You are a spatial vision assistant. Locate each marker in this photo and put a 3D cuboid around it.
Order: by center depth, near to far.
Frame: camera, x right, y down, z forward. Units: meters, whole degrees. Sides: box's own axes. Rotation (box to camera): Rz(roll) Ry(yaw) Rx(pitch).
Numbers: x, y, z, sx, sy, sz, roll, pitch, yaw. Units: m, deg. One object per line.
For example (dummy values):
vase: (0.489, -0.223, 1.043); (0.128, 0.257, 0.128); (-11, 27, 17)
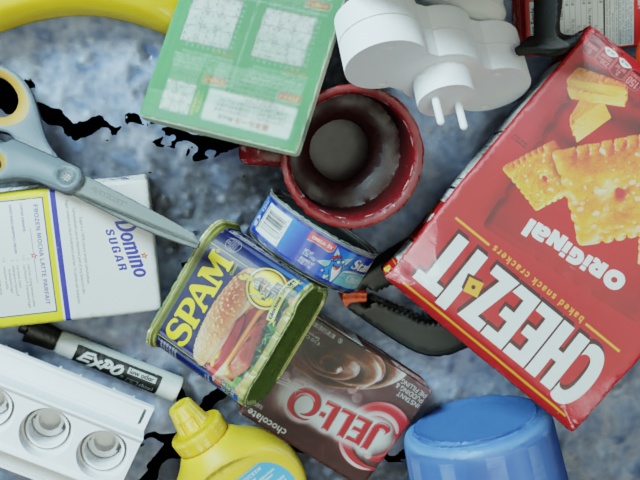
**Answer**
marker: (-0.156, 0.084, 0.758); (0.121, 0.020, 0.020); (24, 97, -11)

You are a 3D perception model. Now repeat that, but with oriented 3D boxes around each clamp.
clamp: (0.120, 0.048, 0.777); (0.210, 0.036, 0.164); (-7, 101, -4)

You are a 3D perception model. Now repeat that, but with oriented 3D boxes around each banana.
banana: (-0.166, -0.150, 0.699); (0.197, 0.037, 0.069); (1, 99, -8)

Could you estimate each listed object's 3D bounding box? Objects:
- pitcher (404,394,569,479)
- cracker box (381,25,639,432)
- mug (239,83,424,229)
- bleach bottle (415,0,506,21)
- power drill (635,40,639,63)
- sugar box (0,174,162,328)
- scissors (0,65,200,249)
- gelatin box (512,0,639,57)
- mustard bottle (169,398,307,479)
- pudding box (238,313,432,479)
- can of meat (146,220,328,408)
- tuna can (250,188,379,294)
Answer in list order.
pitcher: (0.129, 0.245, 0.768); (0.145, 0.149, 0.243); (-13, 99, -1)
cracker box: (0.170, -0.008, 0.709); (0.164, 0.072, 0.214); (39, 94, 1)
mug: (0.004, -0.059, 0.717); (0.117, 0.081, 0.093); (-4, 101, -7)
bleach bottle: (0.114, -0.272, 0.700); (0.102, 0.068, 0.251); (19, 96, -11)
power drill: (0.244, -0.211, 0.707); (0.184, 0.057, 0.188); (-5, 94, -18)
sugar box: (-0.199, 0.010, 0.724); (0.176, 0.048, 0.093); (-6, 100, -9)
scissors: (-0.167, -0.059, 0.699); (0.201, 0.016, 0.096); (12, 74, 0)
gelatin box: (0.179, -0.169, 0.746); (0.089, 0.030, 0.073); (-7, 104, -7)
mustard bottle: (-0.049, 0.194, 0.774); (0.096, 0.058, 0.191); (-33, 104, -1)
pudding box: (0.010, 0.113, 0.775); (0.113, 0.039, 0.090); (34, 96, -12)
can of meat: (-0.055, 0.051, 0.728); (0.084, 0.057, 0.102); (32, 96, 18)
tuna can: (-0.005, 0.001, 0.727); (0.086, 0.086, 0.034); (30, 98, -12)
